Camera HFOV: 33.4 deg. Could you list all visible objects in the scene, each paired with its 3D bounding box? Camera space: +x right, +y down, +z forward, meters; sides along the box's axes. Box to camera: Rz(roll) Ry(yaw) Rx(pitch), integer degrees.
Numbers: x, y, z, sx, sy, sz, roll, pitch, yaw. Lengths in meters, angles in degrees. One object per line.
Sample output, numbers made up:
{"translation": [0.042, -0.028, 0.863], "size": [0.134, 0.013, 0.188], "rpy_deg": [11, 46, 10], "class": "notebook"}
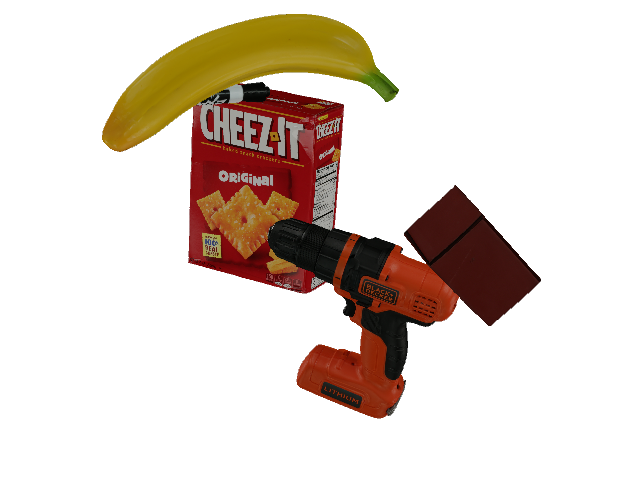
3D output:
{"translation": [-0.048, -0.108, 0.685], "size": [0.197, 0.069, 0.037], "rpy_deg": [-13, -21, -14], "class": "banana"}
{"translation": [0.107, 0.012, 0.753], "size": [0.078, 0.051, 0.053], "rpy_deg": [43, 8, -31], "class": "foam brick"}
{"translation": [-0.104, -0.134, 0.981], "size": [0.121, 0.020, 0.020], "rpy_deg": [-7, 3, -24], "class": "marker"}
{"translation": [0.027, 0.074, 1.014], "size": [0.184, 0.188, 0.057], "rpy_deg": [22, 43, 12], "class": "power drill"}
{"translation": [-0.067, -0.061, 1.219], "size": [0.164, 0.214, 0.072], "rpy_deg": [15, 24, 25], "class": "cracker box"}
